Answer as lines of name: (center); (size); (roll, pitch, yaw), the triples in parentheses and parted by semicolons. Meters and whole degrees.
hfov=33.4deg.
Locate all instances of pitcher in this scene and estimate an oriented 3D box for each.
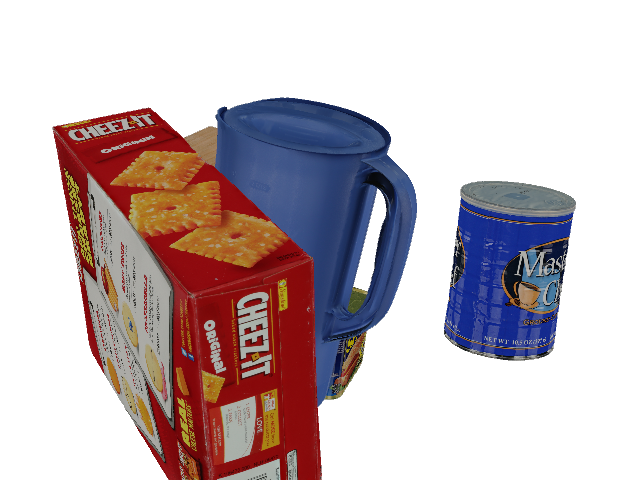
pitcher: (-0.021, 0.019, 0.841); (0.145, 0.243, 0.149); (5, 23, -11)

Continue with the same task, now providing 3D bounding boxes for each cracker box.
cracker box: (-0.077, 0.039, 0.598); (0.072, 0.164, 0.214); (-16, 33, -23)

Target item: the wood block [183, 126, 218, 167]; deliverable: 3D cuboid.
wood block: (-0.144, -0.039, 1.110); (0.090, 0.091, 0.205); (23, 31, 23)

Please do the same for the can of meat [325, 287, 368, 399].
can of meat: (0.015, 0.108, 1.134); (0.057, 0.084, 0.102); (16, 29, 16)

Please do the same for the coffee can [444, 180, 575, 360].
coffee can: (0.171, 0.025, 0.976); (0.103, 0.140, 0.103); (4, 16, -1)
